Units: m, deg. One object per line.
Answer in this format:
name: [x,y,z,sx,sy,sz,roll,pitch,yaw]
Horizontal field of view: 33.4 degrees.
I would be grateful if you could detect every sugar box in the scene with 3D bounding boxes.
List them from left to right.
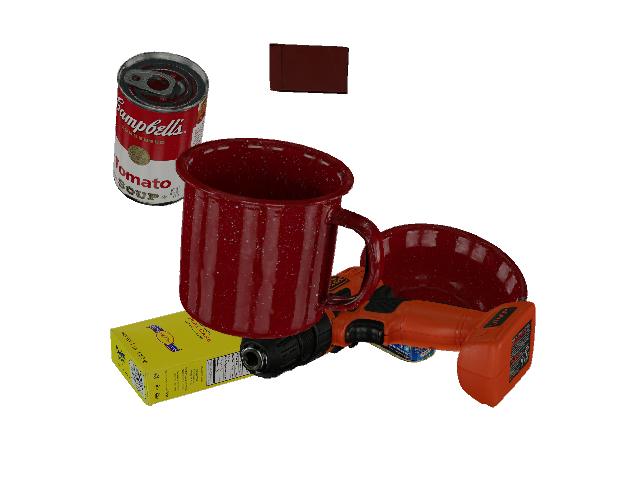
sugar box: [-0.111,0.104,1.069,0.175,0.048,0.093,-16,33,-27]

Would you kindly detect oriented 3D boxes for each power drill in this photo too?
power drill: [0.054,0.071,0.800,0.188,0.057,0.184,11,21,27]

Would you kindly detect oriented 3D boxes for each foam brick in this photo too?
foam brick: [-0.013,-0.187,1.162,0.078,0.051,0.053,0,11,-16]

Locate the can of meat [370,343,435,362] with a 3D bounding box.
can of meat: [0.092,0.086,1.255,0.102,0.084,0.057,25,37,37]

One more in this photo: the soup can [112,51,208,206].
soup can: [-0.125,-0.085,0.825,0.068,0.068,0.102,0,-42,-14]

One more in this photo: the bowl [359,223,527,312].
bowl: [0.113,0.052,1.025,0.162,0.055,0.162,7,36,-5]

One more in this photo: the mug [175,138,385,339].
mug: [-0.022,0.002,0.564,0.117,0.081,0.093,15,25,17]
